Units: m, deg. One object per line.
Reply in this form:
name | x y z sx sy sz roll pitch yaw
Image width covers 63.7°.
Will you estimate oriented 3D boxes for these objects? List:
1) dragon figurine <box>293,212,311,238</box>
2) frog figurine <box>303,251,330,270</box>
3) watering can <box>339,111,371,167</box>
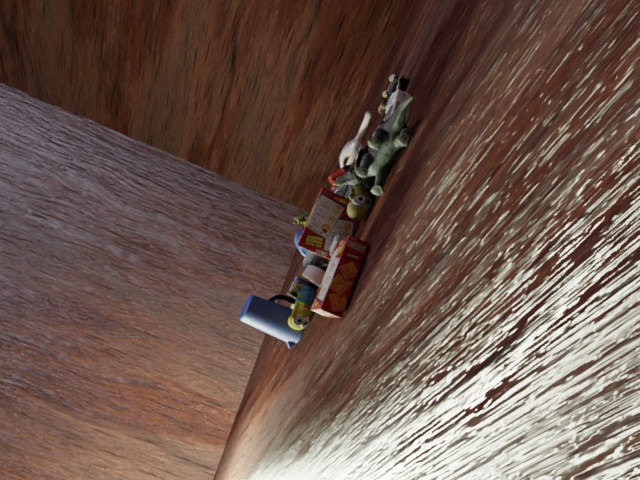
dragon figurine | 0.008 -0.126 2.505 0.407 0.121 0.248 -15 25 42
frog figurine | 0.000 0.052 1.961 0.134 0.123 0.163 86 -172 -55
watering can | 0.163 -0.429 2.398 0.226 0.104 0.345 -93 25 -80
